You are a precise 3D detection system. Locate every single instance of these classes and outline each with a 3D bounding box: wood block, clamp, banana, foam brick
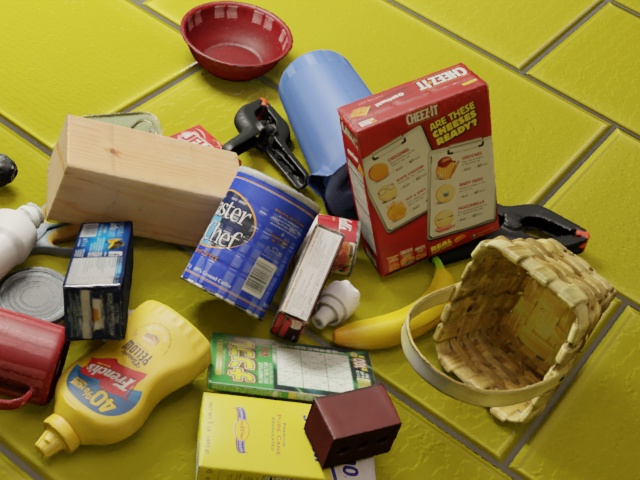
[{"bbox_3d":[-0.202,-0.064,1.232,0.205,0.090,0.091,12,43,-24],"label":"wood block"},{"bbox_3d":[0.236,-0.008,1.361,0.210,0.036,0.164,14,45,6],"label":"clamp"},{"bbox_3d":[0.101,0.085,1.235,0.070,0.037,0.197,27,43,33],"label":"banana"},{"bbox_3d":[0.032,0.182,1.043,0.078,0.053,0.051,-9,48,-25],"label":"foam brick"},{"bbox_3d":[-0.065,-0.128,1.394,0.120,0.039,0.171,30,32,-15],"label":"clamp"}]

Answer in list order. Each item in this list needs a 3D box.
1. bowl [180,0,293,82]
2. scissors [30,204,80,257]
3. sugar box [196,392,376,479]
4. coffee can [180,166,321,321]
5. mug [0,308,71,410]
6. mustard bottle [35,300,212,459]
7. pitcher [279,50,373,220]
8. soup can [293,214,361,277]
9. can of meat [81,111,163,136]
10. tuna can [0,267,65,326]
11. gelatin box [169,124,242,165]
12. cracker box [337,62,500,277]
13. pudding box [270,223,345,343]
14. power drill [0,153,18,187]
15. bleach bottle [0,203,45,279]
[{"bbox_3d":[-0.122,-0.275,1.524,0.162,0.055,0.162,7,44,-7],"label":"bowl"},{"bbox_3d":[-0.346,-0.003,1.220,0.201,0.016,0.096,-9,47,-22],"label":"scissors"},{"bbox_3d":[-0.034,0.208,1.066,0.176,0.048,0.093,5,44,-8],"label":"sugar box"},{"bbox_3d":[-0.076,0.004,1.173,0.103,0.102,0.140,27,85,12],"label":"coffee can"},{"bbox_3d":[-0.299,0.123,1.050,0.081,0.093,0.117,17,33,-5],"label":"mug"},{"bbox_3d":[-0.204,0.147,1.062,0.096,0.058,0.191,34,58,23],"label":"mustard bottle"},{"bbox_3d":[0.041,-0.139,1.383,0.145,0.149,0.243,-35,47,10],"label":"pitcher"},{"bbox_3d":[-0.008,0.002,1.264,0.102,0.069,0.068,11,44,-4],"label":"soup can"},{"bbox_3d":[-0.246,-0.105,1.298,0.102,0.084,0.057,-8,48,-21],"label":"can of meat"},{"bbox_3d":[-0.305,0.070,1.143,0.086,0.034,0.086,7,44,-7],"label":"tuna can"},{"bbox_3d":[-0.156,-0.104,1.360,0.073,0.030,0.089,-28,58,-36],"label":"gelatin box"},{"bbox_3d":[0.119,-0.081,1.251,0.164,0.213,0.072,-21,39,-11],"label":"cracker box"},{"bbox_3d":[-0.015,0.049,1.172,0.039,0.090,0.113,22,69,-3],"label":"pudding box"},{"bbox_3d":[-0.452,-0.046,1.207,0.184,0.057,0.187,7,41,-3],"label":"power drill"},{"bbox_3d":[-0.391,0.035,1.118,0.103,0.068,0.250,10,38,31],"label":"bleach bottle"}]
